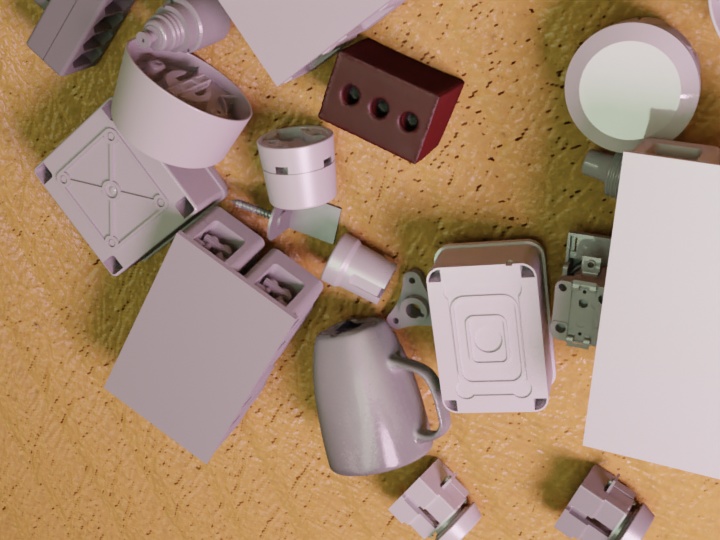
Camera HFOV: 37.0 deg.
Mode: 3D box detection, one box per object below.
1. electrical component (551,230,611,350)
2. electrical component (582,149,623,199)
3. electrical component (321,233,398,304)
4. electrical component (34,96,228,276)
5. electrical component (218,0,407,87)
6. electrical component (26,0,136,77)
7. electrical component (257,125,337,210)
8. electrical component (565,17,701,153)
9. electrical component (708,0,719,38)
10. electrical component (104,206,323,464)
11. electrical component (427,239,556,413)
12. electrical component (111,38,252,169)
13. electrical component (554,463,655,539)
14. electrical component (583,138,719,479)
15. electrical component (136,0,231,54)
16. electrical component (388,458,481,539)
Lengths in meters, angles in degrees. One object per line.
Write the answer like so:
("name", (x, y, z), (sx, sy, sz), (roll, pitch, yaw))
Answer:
("electrical component", (0.155, 0.019, 0.725), (0.042, 0.064, 0.081), (10, 114, 20))
("electrical component", (0.175, -0.061, 0.695), (0.062, 0.048, 0.048), (22, 118, 22))
("electrical component", (0.000, 0.000, 0.798), (0.046, 0.040, 0.040), (28, 119, 4))
("electrical component", (-0.177, -0.069, 0.835), (0.109, 0.056, 0.108), (-34, 95, 30))
("electrical component", (-0.014, -0.203, 0.706), (0.150, 0.062, 0.089), (-31, 96, 30))
("electrical component", (-0.219, -0.203, 0.803), (0.076, 0.047, 0.083), (43, 121, 2))
("electrical component", (-0.044, -0.074, 0.778), (0.055, 0.055, 0.047), (4, 116, 22))
("electrical component", (0.171, -0.116, 0.669), (0.080, 0.051, 0.080), (9, 114, 20))
("electrical component", (0.250, -0.163, 0.608), (0.099, 0.064, 0.099), (9, 114, 20))
("electrical component", (-0.115, 0.052, 0.843), (0.105, 0.060, 0.186), (36, 128, 4))
("electrical component", (0.094, 0.038, 0.757), (0.078, 0.057, 0.113), (-3, 110, 16))
("electrical component", (-0.128, -0.121, 0.768), (0.099, 0.099, 0.064), (37, 126, 6))
("electrical component", (0.182, 0.181, 0.791), (0.055, 0.048, 0.066), (34, 120, 16))
("electrical component", (0.203, 0.022, 0.642), (0.105, 0.060, 0.186), (11, 111, 22))
("electrical component", (-0.127, -0.173, 0.762), (0.040, 0.078, 0.040), (19, 126, 29))
("electrical component", (0.062, 0.188, 0.845), (0.055, 0.048, 0.066), (45, 121, 10))
